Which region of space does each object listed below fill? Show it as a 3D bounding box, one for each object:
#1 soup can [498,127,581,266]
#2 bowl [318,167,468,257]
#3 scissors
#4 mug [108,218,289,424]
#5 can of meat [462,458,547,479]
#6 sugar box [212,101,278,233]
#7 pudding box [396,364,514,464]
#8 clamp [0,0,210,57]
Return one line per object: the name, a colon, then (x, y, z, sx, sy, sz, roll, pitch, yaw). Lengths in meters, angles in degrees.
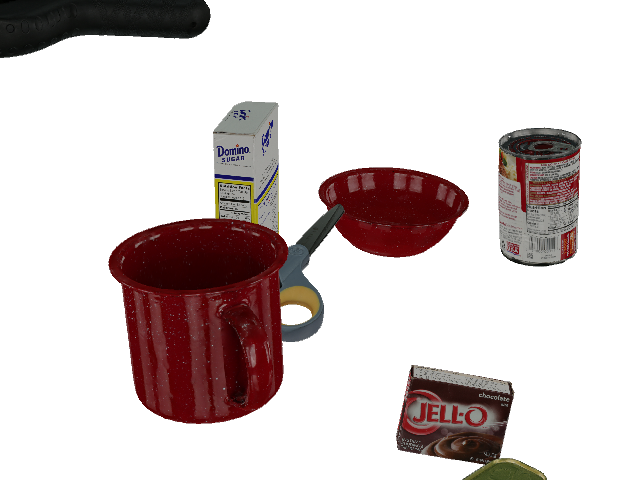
soup can: (0.187, -0.037, 0.911, 0.068, 0.102, 0.068, -4, 25, 2)
bowl: (0.077, -0.026, 1.154, 0.162, 0.055, 0.162, 3, 25, -2)
scissors: (-0.007, 0.022, 0.784, 0.096, 0.016, 0.201, 22, 35, 31)
mug: (-0.055, 0.047, 0.558, 0.093, 0.081, 0.117, -16, 27, -28)
can of meat: (0.142, 0.244, 0.889, 0.101, 0.084, 0.058, -22, 28, -37)
sugar box: (-0.068, -0.033, 0.996, 0.048, 0.176, 0.093, 3, 25, 11)
pudding box: (0.145, 0.189, 1.153, 0.113, 0.090, 0.039, 8, 21, 0)
clamp: (-0.164, -0.143, 0.631, 0.171, 0.039, 0.120, -11, 31, -29)
